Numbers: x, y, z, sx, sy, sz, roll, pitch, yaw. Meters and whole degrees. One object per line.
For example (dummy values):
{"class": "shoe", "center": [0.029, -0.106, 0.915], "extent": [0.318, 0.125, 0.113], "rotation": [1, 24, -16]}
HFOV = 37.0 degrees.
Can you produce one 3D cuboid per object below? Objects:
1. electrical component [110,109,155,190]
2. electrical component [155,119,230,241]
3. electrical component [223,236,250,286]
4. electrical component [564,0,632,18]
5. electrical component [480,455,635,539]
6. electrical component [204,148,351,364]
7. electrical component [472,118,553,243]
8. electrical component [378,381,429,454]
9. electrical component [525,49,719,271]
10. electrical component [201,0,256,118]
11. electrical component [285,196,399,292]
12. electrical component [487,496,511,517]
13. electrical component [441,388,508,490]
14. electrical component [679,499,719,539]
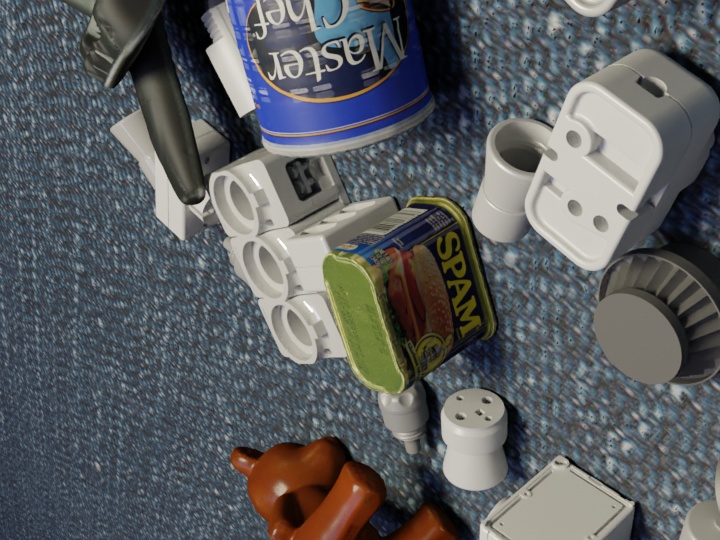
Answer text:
{"class": "electrical component", "center": [-0.171, -0.100, 0.891], "extent": [0.044, 0.044, 0.065], "rotation": [-18, 105, 57]}
{"class": "electrical component", "center": [-0.121, -0.061, 0.849], "extent": [0.076, 0.047, 0.083], "rotation": [40, 143, 27]}
{"class": "electrical component", "center": [-0.087, -0.008, 0.858], "extent": [0.061, 0.035, 0.035], "rotation": [36, 141, 35]}
{"class": "electrical component", "center": [0.099, -0.163, 0.462], "extent": [0.095, 0.059, 0.053], "rotation": [50, 146, 13]}
{"class": "electrical component", "center": [0.119, 0.176, 0.676], "extent": [0.062, 0.096, 0.061], "rotation": [30, 138, 37]}
{"class": "electrical component", "center": [-0.046, -0.013, 0.774], "extent": [0.089, 0.062, 0.150], "rotation": [-6, 111, 55]}
{"class": "electrical component", "center": [0.085, -0.046, 0.594], "extent": [0.044, 0.044, 0.065], "rotation": [44, 149, 21]}
{"class": "electrical component", "center": [0.034, 0.109, 0.791], "extent": [0.035, 0.035, 0.061], "rotation": [20, 133, 44]}
{"class": "electrical component", "center": [0.126, -0.054, 0.514], "extent": [0.054, 0.059, 0.095], "rotation": [43, 144, 23]}
{"class": "electrical component", "center": [-0.081, -0.149, 0.728], "extent": [0.043, 0.043, 0.081], "rotation": [-17, 102, 56]}
{"class": "electrical component", "center": [0.000, 0.000, 0.719], "extent": [0.047, 0.066, 0.076], "rotation": [-5, 112, 54]}
{"class": "electrical component", "center": [0.113, 0.185, 0.745], "extent": [0.046, 0.040, 0.040], "rotation": [27, 136, 32]}
{"class": "electrical component", "center": [0.078, 0.114, 0.728], "extent": [0.045, 0.045, 0.055], "rotation": [27, 136, 39]}
{"class": "electrical component", "center": [0.200, 0.166, 0.611], "extent": [0.040, 0.040, 0.078], "rotation": [33, 140, 34]}
